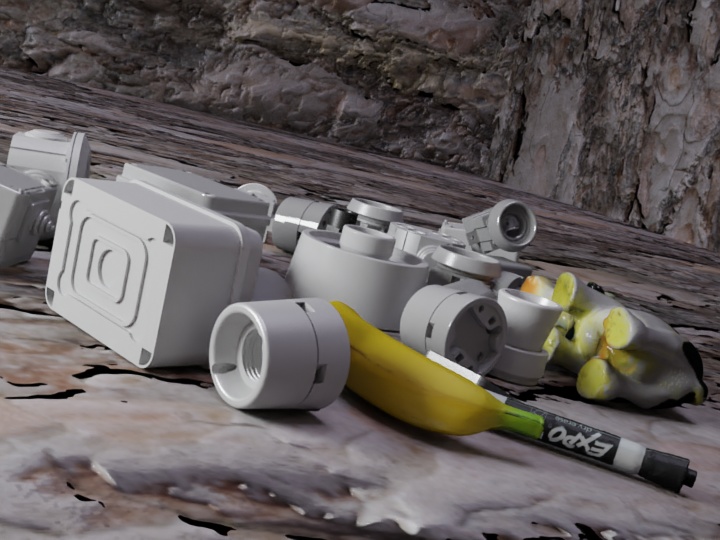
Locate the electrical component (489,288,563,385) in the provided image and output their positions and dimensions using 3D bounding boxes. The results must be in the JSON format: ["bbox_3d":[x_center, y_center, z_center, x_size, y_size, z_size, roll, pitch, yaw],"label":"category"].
[{"bbox_3d":[0.108,0.045,0.728,0.045,0.055,0.045,15,9,-2],"label":"electrical component"}]

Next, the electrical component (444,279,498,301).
[{"bbox_3d":[0.087,0.037,0.785,0.079,0.043,0.077,19,10,18],"label":"electrical component"}]

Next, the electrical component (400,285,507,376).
[{"bbox_3d":[0.059,0.039,0.694,0.055,0.055,0.047,7,8,-41],"label":"electrical component"}]

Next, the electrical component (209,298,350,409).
[{"bbox_3d":[-0.040,0.041,0.519,0.047,0.055,0.055,2,15,-41],"label":"electrical component"}]

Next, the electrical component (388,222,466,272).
[{"bbox_3d":[0.056,-0.010,0.991,0.080,0.051,0.080,15,9,-2],"label":"electrical component"}]

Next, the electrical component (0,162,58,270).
[{"bbox_3d":[-0.235,-0.036,0.658,0.096,0.061,0.061,23,9,1],"label":"electrical component"}]

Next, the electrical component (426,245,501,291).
[{"bbox_3d":[0.080,0.014,0.865,0.078,0.057,0.058,17,9,12],"label":"electrical component"}]

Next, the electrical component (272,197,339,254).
[{"bbox_3d":[-0.048,-0.038,0.981,0.047,0.055,0.055,15,8,23],"label":"electrical component"}]

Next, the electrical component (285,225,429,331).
[{"bbox_3d":[0.000,0.000,0.807,0.108,0.060,0.108,15,9,-2],"label":"electrical component"}]

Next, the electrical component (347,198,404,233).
[{"bbox_3d":[0.010,-0.037,1.059,0.078,0.057,0.058,8,11,-37],"label":"electrical component"}]

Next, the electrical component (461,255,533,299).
[{"bbox_3d":[0.122,0.018,0.940,0.083,0.047,0.076,6,13,-47],"label":"electrical component"}]

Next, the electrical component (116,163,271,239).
[{"bbox_3d":[-0.135,-0.042,0.850,0.113,0.057,0.078,22,11,37],"label":"electrical component"}]

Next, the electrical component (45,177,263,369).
[{"bbox_3d":[-0.111,0.000,0.572,0.057,0.078,0.113,2,16,-45],"label":"electrical component"}]

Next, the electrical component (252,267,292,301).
[{"bbox_3d":[-0.057,0.028,0.609,0.044,0.044,0.065,13,14,-14],"label":"electrical component"}]

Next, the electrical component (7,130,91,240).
[{"bbox_3d":[-0.217,-0.058,0.749,0.051,0.080,0.080,8,10,-11],"label":"electrical component"}]

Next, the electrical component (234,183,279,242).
[{"bbox_3d":[-0.104,-0.056,1.027,0.066,0.048,0.055,15,17,0],"label":"electrical component"}]

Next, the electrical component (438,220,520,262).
[{"bbox_3d":[0.114,-0.015,1.107,0.096,0.061,0.061,8,8,5],"label":"electrical component"}]

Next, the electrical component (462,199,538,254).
[{"bbox_3d":[0.130,-0.039,0.985,0.066,0.048,0.055,-21,5,-23],"label":"electrical component"}]
